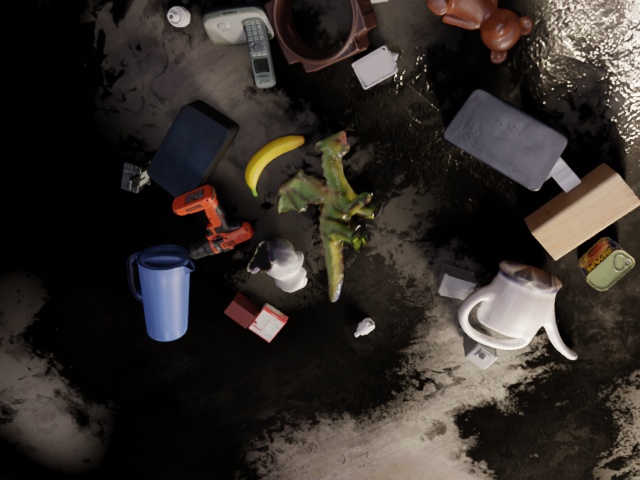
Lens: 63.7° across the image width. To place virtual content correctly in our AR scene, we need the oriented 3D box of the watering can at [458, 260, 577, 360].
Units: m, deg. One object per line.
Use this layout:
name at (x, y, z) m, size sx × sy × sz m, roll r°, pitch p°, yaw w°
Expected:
watering can at (0.502, 0.172, 1.233) m, size 0.347 × 0.106 × 0.221 m, roll 15°, pitch 110°, yaw -12°

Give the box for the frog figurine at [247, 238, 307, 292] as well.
frog figurine at (-0.087, 0.064, 1.305) m, size 0.158 × 0.125 × 0.135 m, roll 23°, pitch 144°, yaw -35°

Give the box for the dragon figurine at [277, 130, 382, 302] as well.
dragon figurine at (0.004, -0.063, 1.249) m, size 0.244 × 0.123 × 0.404 m, roll 28°, pitch 112°, yaw 18°
